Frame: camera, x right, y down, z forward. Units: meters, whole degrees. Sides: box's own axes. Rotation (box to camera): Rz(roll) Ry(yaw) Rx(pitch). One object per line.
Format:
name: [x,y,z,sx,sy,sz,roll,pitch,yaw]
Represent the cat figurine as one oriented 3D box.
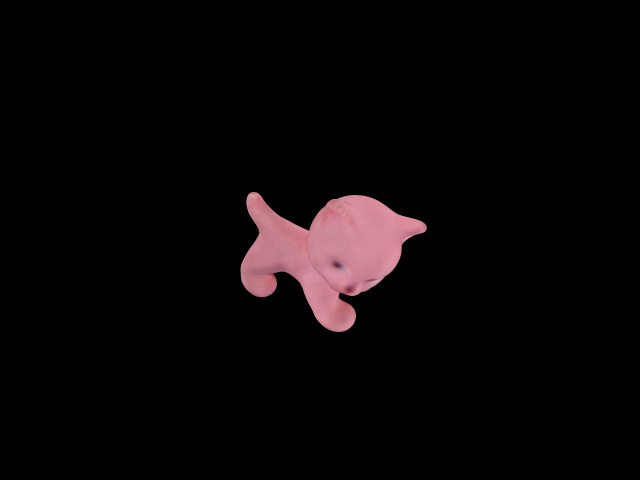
cat figurine: [0.004,0.001,0.400,0.127,0.118,0.067,21,54,16]
